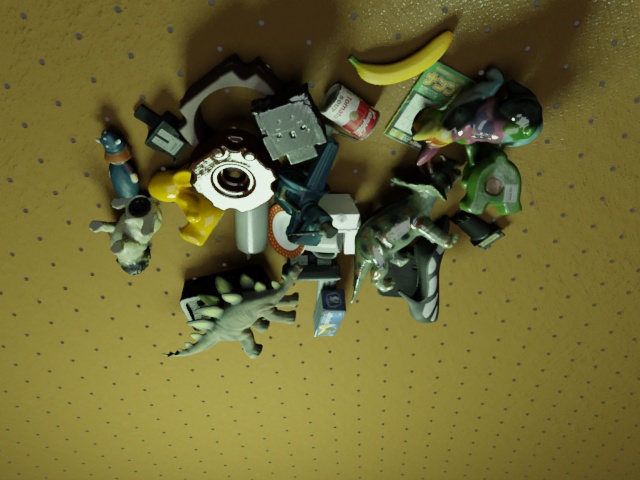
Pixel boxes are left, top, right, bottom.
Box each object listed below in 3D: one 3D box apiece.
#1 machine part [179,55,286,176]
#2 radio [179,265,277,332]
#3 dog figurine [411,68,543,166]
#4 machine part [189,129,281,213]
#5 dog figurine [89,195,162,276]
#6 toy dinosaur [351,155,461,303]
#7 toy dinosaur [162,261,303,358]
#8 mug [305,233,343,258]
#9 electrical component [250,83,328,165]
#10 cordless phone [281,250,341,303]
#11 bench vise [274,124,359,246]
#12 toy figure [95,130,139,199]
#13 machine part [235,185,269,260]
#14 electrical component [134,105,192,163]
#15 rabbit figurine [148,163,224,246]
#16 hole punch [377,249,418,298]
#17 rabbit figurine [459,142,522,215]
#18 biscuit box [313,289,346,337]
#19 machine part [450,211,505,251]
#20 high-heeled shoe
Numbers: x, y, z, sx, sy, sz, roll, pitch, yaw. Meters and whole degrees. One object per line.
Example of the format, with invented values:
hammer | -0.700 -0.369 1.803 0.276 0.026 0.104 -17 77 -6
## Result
machine part | -0.154 -0.237 1.049 0.201 0.087 0.201 -30 127 21
radio | -0.233 0.150 1.377 0.230 0.073 0.130 -14 130 7
dog figurine | 0.282 -0.212 1.023 0.219 0.192 0.108 -33 143 -6
machine part | -0.166 -0.128 1.044 0.179 0.056 0.179 1 138 1
dog figurine | -0.413 -0.012 1.237 0.172 0.121 0.190 -33 163 -10
toy dinosaur | 0.159 -0.017 1.197 0.405 0.131 0.192 -41 101 20
toy dinosaur | -0.209 0.190 1.305 0.198 0.105 0.471 35 119 -21
mug | -0.003 -0.004 1.263 0.107 0.081 0.109 2 134 13
electrical component | -0.051 -0.207 0.988 0.115 0.058 0.134 -17 129 13
cordless phone | -0.023 0.109 1.356 0.147 0.089 0.184 -1 142 -3
bench vise | -0.016 -0.114 1.096 0.129 0.224 0.240 12 114 -30
toy figure | -0.418 -0.161 1.118 0.064 0.058 0.154 -7 126 -7
machine part | -0.153 -0.055 1.208 0.079 0.079 0.243 1 129 -4
electrical component | -0.317 -0.219 1.080 0.075 0.048 0.119 -38 124 24
rabbit figurine | -0.285 -0.093 1.149 0.173 0.122 0.162 32 124 -4
hole punch | 0.191 0.078 1.345 0.142 0.092 0.115 6 99 -6
rabbit figurine | 0.335 -0.136 1.120 0.121 0.170 0.159 -7 104 0
biscuit box | 0.022 0.190 1.386 0.059 0.063 0.202 0 153 -7
machine part | 0.376 -0.025 1.289 0.139 0.039 0.084 28 131 -26
high-heeled shoe | 0.281 0.077 1.286 0.145 0.086 0.248 35 86 -26
